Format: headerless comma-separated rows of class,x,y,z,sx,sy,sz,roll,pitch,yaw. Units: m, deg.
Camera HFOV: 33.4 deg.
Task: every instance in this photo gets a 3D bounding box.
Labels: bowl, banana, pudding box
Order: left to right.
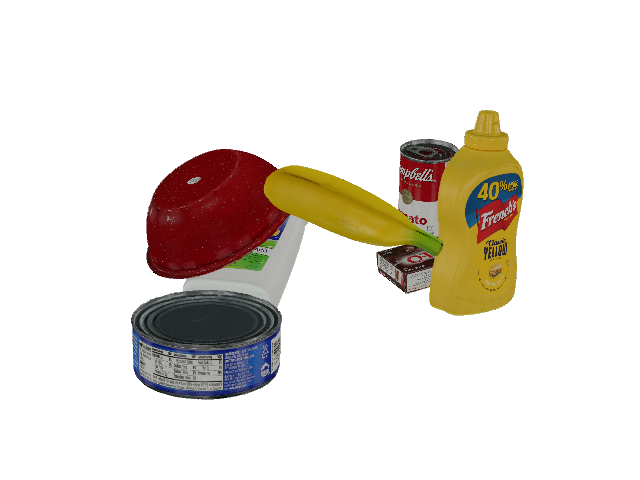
bowl,-0.104,-0.037,0.997,0.162,0.055,0.162,-21,31,13
banana,0.003,-0.026,0.791,0.069,0.037,0.198,41,-10,-38
pudding box,0.153,0.035,1.589,0.113,0.039,0.090,-17,25,-20

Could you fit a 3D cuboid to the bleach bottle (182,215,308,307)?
bleach bottle,-0.075,0.001,1.231,0.102,0.068,0.250,3,35,11

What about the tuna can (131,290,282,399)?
tuna can,-0.065,0.059,0.613,0.086,0.034,0.086,1,17,-1

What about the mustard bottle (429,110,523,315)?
mustard bottle,0.153,-0.029,1.023,0.096,0.192,0.058,-11,21,-37

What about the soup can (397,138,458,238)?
soup can,0.125,-0.060,1.254,0.068,0.102,0.068,0,27,0
